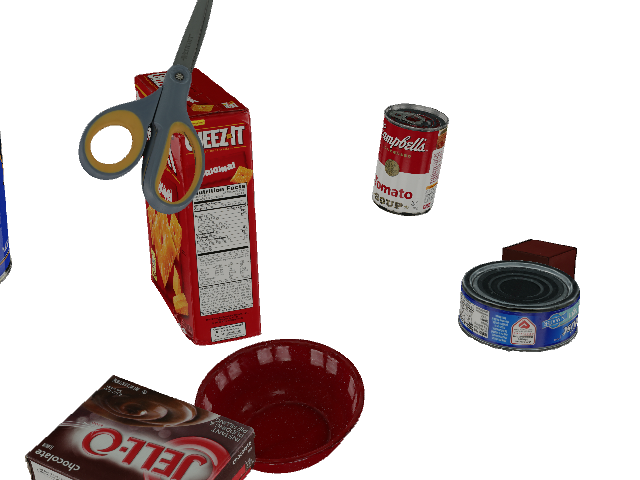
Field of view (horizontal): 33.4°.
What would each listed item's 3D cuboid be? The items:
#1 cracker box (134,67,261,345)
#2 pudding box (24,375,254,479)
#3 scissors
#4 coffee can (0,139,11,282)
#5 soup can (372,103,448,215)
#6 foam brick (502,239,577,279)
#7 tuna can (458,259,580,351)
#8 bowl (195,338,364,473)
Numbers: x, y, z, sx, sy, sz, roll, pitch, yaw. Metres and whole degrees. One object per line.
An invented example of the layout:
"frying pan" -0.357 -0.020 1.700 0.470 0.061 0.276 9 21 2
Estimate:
"cracker box" -0.116 -0.034 0.977 0.072 0.214 0.164 -11 24 -20
"pudding box" -0.110 0.138 0.664 0.114 0.039 0.089 14 33 23
"scissors" -0.122 -0.112 0.766 0.096 0.202 0.016 6 -27 -18
"coffee can" -0.223 -0.046 0.573 0.103 0.140 0.103 3 26 -2
"soup can" 0.094 -0.086 1.133 0.068 0.102 0.068 6 28 -3
"foam brick" 0.205 0.043 1.006 0.053 0.078 0.051 12 20 41
"tuna can" 0.143 0.045 0.770 0.086 0.034 0.086 0 23 0
"bowl" -0.036 0.167 1.016 0.162 0.055 0.162 -5 37 3
